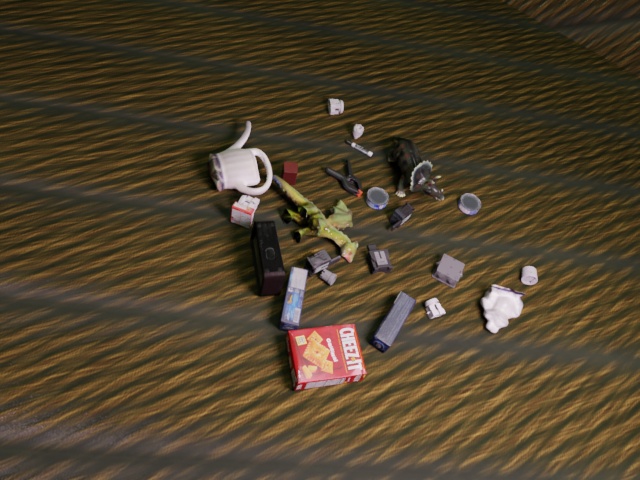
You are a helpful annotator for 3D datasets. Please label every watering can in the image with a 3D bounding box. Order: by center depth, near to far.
[{"bbox_3d":[-0.306,-0.299,1.907,0.225,0.101,0.354,-11,59,-18],"label":"watering can"}]

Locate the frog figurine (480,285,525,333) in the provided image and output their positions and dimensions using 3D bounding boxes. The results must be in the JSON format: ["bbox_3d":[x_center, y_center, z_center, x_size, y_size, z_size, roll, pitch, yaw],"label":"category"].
[{"bbox_3d":[0.614,0.239,1.754,0.137,0.123,0.160,17,89,-10],"label":"frog figurine"}]

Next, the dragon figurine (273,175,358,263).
[{"bbox_3d":[0.006,-0.093,1.857,0.244,0.119,0.417,-7,57,-37],"label":"dragon figurine"}]
